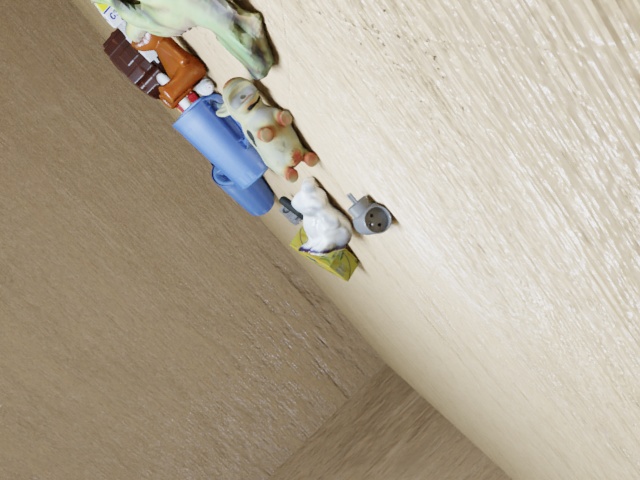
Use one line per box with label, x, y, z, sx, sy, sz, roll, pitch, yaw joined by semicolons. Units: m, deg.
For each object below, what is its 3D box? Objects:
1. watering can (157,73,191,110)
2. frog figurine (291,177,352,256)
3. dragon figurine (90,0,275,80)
watering can;-0.322;-0.318;1.469;0.347;0.104;0.224;48;174;-3
frog figurine;0.003;-0.054;1.074;0.138;0.123;0.158;-130;36;-81
dragon figurine;-0.171;-0.290;0.680;0.242;0.123;0.408;40;168;-9
